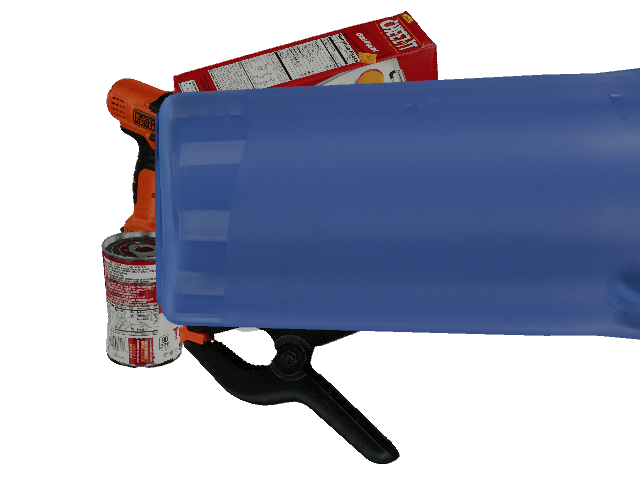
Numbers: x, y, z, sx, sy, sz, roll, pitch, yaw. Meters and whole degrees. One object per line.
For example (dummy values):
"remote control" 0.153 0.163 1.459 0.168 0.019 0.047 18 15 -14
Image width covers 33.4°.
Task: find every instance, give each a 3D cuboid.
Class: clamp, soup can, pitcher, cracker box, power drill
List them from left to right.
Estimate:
"soup can" -0.152 0.050 0.916 0.068 0.102 0.068 2 19 -1
"power drill" -0.145 -0.063 1.111 0.185 0.188 0.057 26 35 30
"clamp" -0.013 0.090 0.737 0.171 0.120 0.039 2 -4 14
"cracker box" -0.008 -0.090 0.923 0.213 0.164 0.072 -17 45 -10
"pitcher" 0.043 -0.022 0.517 0.242 0.145 0.149 0 -6 -8

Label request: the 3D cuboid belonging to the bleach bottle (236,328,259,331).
"bleach bottle" -0.071 -0.017 1.314 0.102 0.251 0.068 -11 25 -35
